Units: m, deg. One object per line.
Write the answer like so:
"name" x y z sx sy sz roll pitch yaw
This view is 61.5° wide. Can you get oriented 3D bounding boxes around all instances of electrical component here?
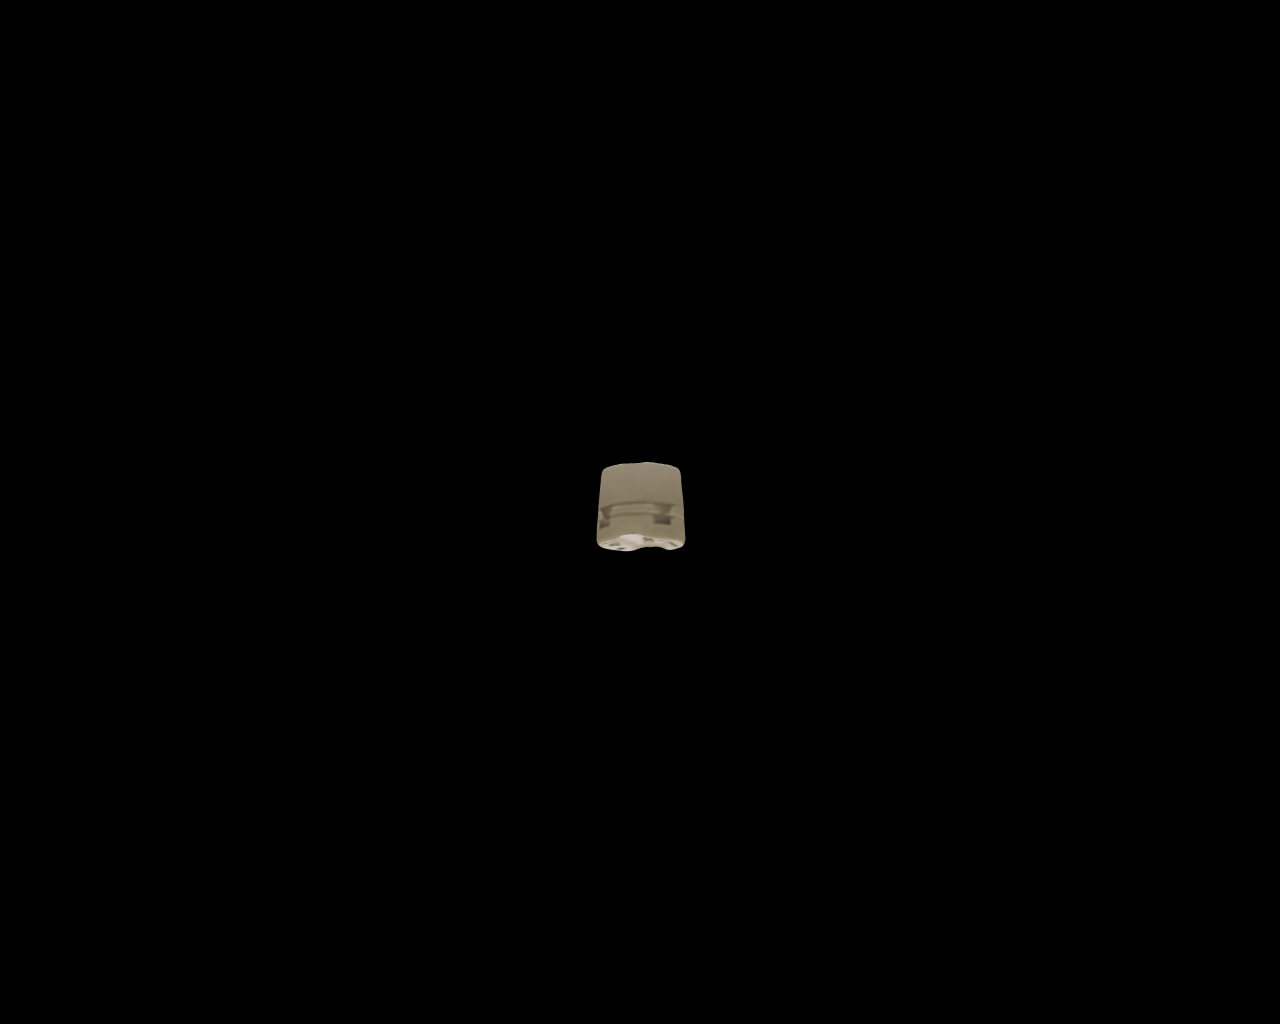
"electrical component" 0.001 -0.003 0.650 0.055 0.047 0.055 0 -11 0
